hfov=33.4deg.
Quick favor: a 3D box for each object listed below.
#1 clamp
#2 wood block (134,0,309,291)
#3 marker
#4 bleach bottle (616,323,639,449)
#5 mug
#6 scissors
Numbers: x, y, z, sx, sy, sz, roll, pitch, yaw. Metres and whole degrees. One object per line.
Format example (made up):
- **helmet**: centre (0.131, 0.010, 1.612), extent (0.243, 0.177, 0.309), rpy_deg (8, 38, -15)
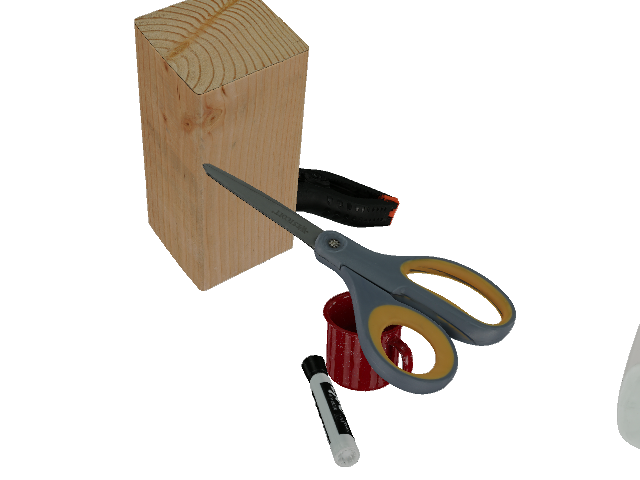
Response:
- **clamp**: centre (-0.012, -0.046, 1.050), extent (0.209, 0.036, 0.165), rpy_deg (15, 20, -22)
- **wood block**: centre (-0.075, -0.071, 0.791), extent (0.090, 0.090, 0.206), rpy_deg (-26, -34, -24)
- **marker**: centre (0.006, 0.125, 0.807), extent (0.020, 0.020, 0.121), rpy_deg (0, 29, -14)
- **bleach bottle**: centre (0.272, 0.065, 0.728), extent (0.103, 0.068, 0.250), rpy_deg (11, 23, 22)
- **mug**: centre (0.057, 0.118, 1.186), extent (0.117, 0.081, 0.093), rpy_deg (27, 37, 36)
- **scissors**: centre (0.006, 0.021, 0.587), extent (0.202, 0.096, 0.016), rpy_deg (21, -40, 10)
